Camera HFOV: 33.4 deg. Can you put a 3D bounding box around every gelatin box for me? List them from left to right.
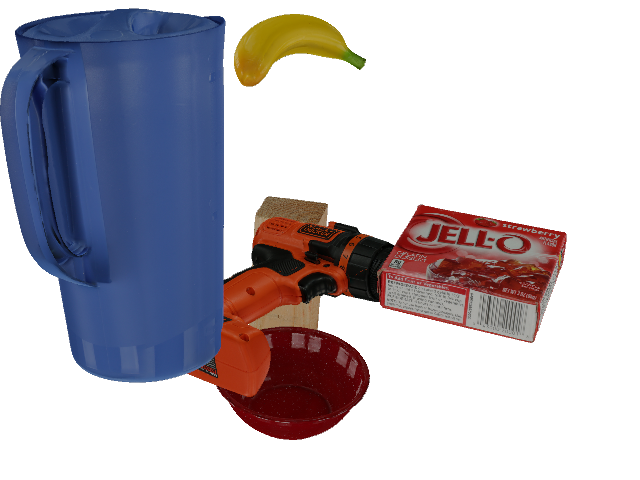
[{"bbox_3d":[0.085,0.015,0.592,0.089,0.030,0.073,13,35,18],"label":"gelatin box"}]

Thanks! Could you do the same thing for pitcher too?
[{"bbox_3d":[-0.131,-0.029,0.714,0.149,0.243,0.145,-7,21,-16],"label":"pitcher"}]

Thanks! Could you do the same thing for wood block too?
[{"bbox_3d":[-0.047,0.053,1.497,0.090,0.206,0.090,7,22,6],"label":"wood block"}]

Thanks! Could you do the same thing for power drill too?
[{"bbox_3d":[-0.019,0.047,0.828,0.185,0.057,0.187,13,32,38],"label":"power drill"}]

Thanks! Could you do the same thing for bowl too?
[{"bbox_3d":[-0.031,0.157,1.111,0.162,0.055,0.162,2,30,-1],"label":"bowl"}]

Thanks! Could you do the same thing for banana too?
[{"bbox_3d":[-0.028,-0.179,0.984,0.070,0.037,0.197,38,32,20],"label":"banana"}]
